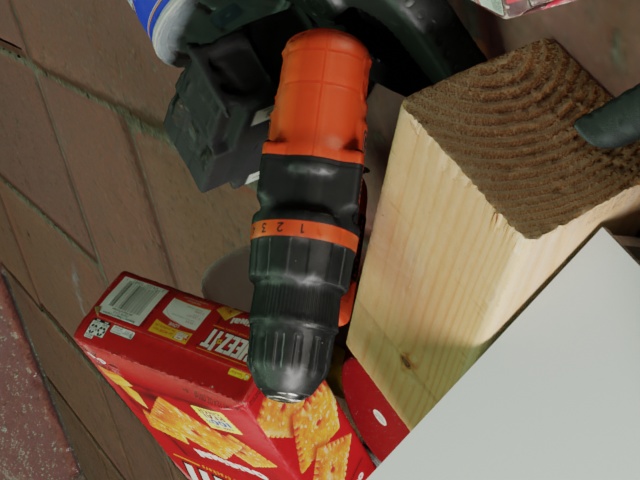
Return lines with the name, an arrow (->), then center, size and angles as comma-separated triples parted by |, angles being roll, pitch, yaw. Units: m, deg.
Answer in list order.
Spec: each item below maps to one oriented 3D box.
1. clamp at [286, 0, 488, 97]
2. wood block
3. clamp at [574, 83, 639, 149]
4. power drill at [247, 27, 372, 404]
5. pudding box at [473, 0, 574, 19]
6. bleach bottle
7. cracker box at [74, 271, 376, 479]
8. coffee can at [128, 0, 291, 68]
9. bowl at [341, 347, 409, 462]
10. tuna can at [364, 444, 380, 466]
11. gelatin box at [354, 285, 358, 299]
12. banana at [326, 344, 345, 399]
clamp -> 0.005, -0.132, 0.553 | 0.210, 0.036, 0.165 | 42, 166, -3
wood block -> 0.083, 0.013, 0.541 | 0.091, 0.090, 0.206 | 52, 154, 26
clamp -> 0.148, -0.086, 0.367 | 0.172, 0.039, 0.120 | 14, 122, 57
power drill -> -0.004, 0.001, 0.583 | 0.187, 0.057, 0.184 | 92, -173, -78
pudding box -> 0.071, -0.139, 0.421 | 0.113, 0.039, 0.090 | -92, -15, -74
bleach bottle -> -0.066, 0.105, 0.899 | 0.102, 0.068, 0.251 | 55, 154, 16
cracker box -> -0.060, 0.130, 0.770 | 0.164, 0.072, 0.213 | 15, 146, 35
coffee can -> -0.092, -0.199, 0.694 | 0.140, 0.102, 0.103 | 59, 157, 15
bowl -> 0.062, 0.111, 0.731 | 0.162, 0.055, 0.162 | 47, 151, 36
tuna can -> 0.042, 0.218, 0.909 | 0.086, 0.033, 0.086 | 48, 152, 36
gelatin box -> -0.009, 0.020, 0.826 | 0.073, 0.030, 0.089 | 66, 156, 1
banana -> -0.004, 0.118, 0.906 | 0.069, 0.037, 0.198 | 60, 156, 7
